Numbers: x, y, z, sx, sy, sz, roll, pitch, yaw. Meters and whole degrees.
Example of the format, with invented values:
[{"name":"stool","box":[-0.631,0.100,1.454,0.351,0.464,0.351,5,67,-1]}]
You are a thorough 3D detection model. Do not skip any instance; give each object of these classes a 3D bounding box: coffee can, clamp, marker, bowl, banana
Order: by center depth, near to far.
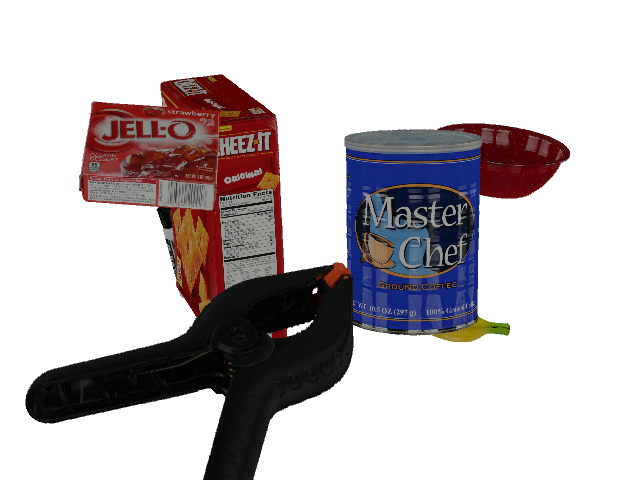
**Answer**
[{"name":"clamp","box":[-0.034,0.065,0.494,0.171,0.039,0.120,-29,51,-32]},{"name":"coffee can","box":[0.070,-0.010,0.810,0.103,0.140,0.103,-1,11,0]},{"name":"banana","box":[0.110,0.066,1.134,0.069,0.037,0.198,3,19,-37]},{"name":"marker","box":[-0.162,0.011,1.203,0.020,0.121,0.020,-8,30,5]},{"name":"bowl","box":[0.209,-0.091,1.262,0.162,0.055,0.162,5,23,-2]}]

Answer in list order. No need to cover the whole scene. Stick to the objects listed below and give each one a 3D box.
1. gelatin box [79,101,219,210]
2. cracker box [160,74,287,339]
[{"name":"gelatin box","box":[-0.114,-0.058,0.720,0.089,0.073,0.030,4,-43,-7]},{"name":"cracker box","box":[-0.092,-0.028,0.975,0.072,0.214,0.164,-10,24,-19]}]
